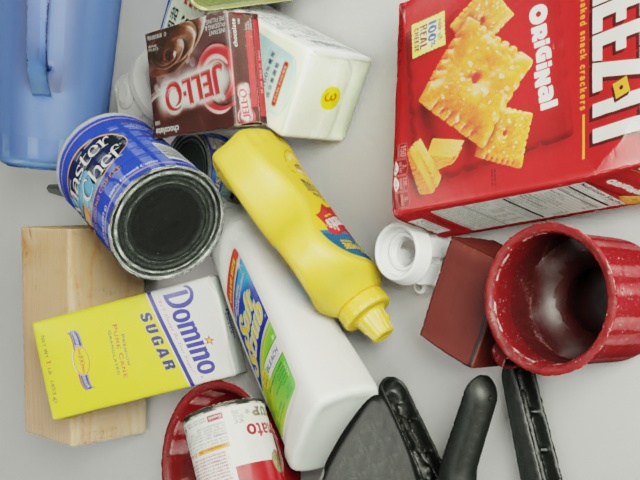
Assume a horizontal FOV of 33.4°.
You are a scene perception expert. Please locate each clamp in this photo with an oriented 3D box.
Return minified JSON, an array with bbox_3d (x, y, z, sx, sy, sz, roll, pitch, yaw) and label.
[{"bbox_3d":[0.083,0.177,0.780,0.120,0.039,0.171,4,92,62],"label":"clamp"},{"bbox_3d":[0.169,0.194,0.691,0.165,0.036,0.210,16,99,47],"label":"clamp"}]

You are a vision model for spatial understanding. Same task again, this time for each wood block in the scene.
[{"bbox_3d":[-0.233,0.089,1.058,0.091,0.090,0.206,3,94,46],"label":"wood block"}]

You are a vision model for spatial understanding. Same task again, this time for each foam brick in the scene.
[{"bbox_3d":[0.114,0.043,0.745,0.051,0.052,0.078,28,106,43],"label":"foam brick"}]

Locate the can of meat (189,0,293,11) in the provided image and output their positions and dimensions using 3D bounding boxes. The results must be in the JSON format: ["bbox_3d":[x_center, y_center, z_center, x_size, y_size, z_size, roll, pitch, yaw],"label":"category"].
[{"bbox_3d":[-0.066,-0.235,0.889,0.084,0.102,0.057,-111,14,-56],"label":"can of meat"}]

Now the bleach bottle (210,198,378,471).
[{"bbox_3d":[-0.039,0.062,0.890,0.251,0.068,0.103,58,146,38],"label":"bleach bottle"}]

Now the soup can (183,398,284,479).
[{"bbox_3d":[-0.064,0.181,0.828,0.069,0.068,0.102,-32,66,40],"label":"soup can"}]

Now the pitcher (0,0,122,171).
[{"bbox_3d":[-0.273,-0.194,1.093,0.145,0.148,0.243,10,98,40],"label":"pitcher"}]

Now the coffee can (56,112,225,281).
[{"bbox_3d":[-0.158,-0.040,0.923,0.140,0.102,0.103,39,115,51],"label":"coffee can"}]

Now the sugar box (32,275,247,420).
[{"bbox_3d":[-0.162,0.097,0.959,0.176,0.048,0.093,-16,84,11],"label":"sugar box"}]

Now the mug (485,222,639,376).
[{"bbox_3d":[0.158,0.045,0.678,0.117,0.081,0.093,-50,55,31],"label":"mug"}]

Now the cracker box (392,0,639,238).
[{"bbox_3d":[0.146,-0.100,0.690,0.214,0.072,0.164,-11,70,45],"label":"cracker box"}]

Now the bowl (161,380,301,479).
[{"bbox_3d":[-0.067,0.200,0.918,0.162,0.055,0.162,-4,85,45],"label":"bowl"}]

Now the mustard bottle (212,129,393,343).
[{"bbox_3d":[-0.005,0.001,0.834,0.058,0.096,0.192,-40,69,10],"label":"mustard bottle"}]

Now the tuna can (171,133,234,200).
[{"bbox_3d":[-0.111,-0.058,0.986,0.086,0.033,0.086,-13,74,51],"label":"tuna can"}]

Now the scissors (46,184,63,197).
[{"bbox_3d":[-0.235,-0.027,1.130,0.202,0.016,0.096,-10,81,45],"label":"scissors"}]

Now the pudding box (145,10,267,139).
[{"bbox_3d":[-0.093,-0.132,0.867,0.114,0.039,0.090,-2,93,49],"label":"pudding box"}]
